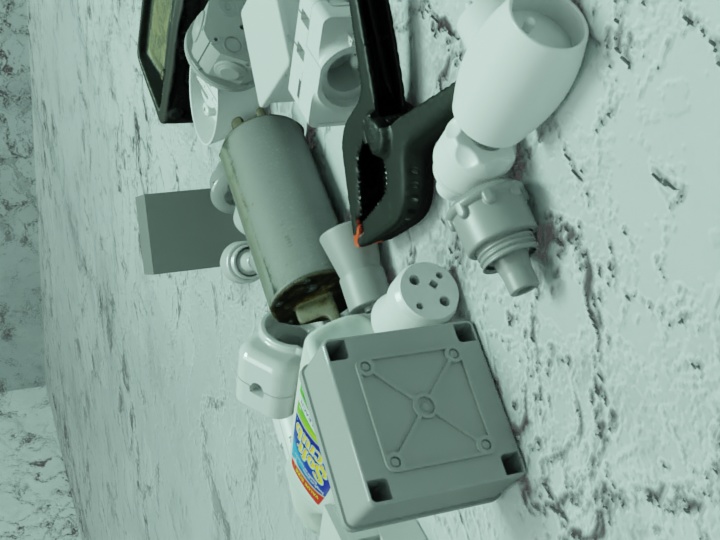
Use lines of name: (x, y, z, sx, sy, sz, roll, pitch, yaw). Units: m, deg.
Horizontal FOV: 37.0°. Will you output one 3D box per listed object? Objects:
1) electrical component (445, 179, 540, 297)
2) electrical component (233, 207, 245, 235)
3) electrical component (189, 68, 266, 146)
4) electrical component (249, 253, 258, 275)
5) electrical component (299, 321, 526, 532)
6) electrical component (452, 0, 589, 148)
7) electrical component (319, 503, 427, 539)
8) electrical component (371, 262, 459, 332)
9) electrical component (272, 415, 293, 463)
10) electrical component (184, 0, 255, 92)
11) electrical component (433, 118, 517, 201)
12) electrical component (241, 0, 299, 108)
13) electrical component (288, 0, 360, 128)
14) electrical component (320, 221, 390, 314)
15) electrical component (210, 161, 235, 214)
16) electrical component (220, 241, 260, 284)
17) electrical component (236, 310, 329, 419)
electrical component: (0.079, -0.016, 0.597, 0.062, 0.048, 0.048, 67, 154, 18)
electrical component: (-0.085, -0.055, 0.988, 0.077, 0.043, 0.079, 113, 143, -51)
electrical component: (-0.134, -0.175, 1.036, 0.099, 0.064, 0.099, 36, 136, 45)
electrical component: (-0.080, -0.002, 1.005, 0.061, 0.035, 0.035, -130, 38, -49)
electrical component: (0.031, 0.094, 0.664, 0.056, 0.109, 0.108, 123, 135, -54)
electrical component: (0.076, -0.119, 0.566, 0.079, 0.043, 0.077, 68, 152, 25)
electrical component: (0.009, 0.258, 0.831, 0.089, 0.062, 0.150, -124, 34, -48)
electrical component: (0.036, 0.025, 0.712, 0.055, 0.045, 0.045, 126, 133, -59)
electrical component: (-0.054, 0.145, 0.975, 0.043, 0.043, 0.081, 115, 141, -53)
electrical component: (-0.113, -0.205, 0.965, 0.051, 0.080, 0.080, -38, 61, 59)
electrical component: (0.062, -0.062, 0.622, 0.062, 0.043, 0.043, 123, 135, -60)
electrical component: (-0.055, -0.188, 0.865, 0.100, 0.048, 0.099, 143, 117, -65)
electrical component: (-0.015, -0.152, 0.777, 0.055, 0.050, 0.089, -119, 30, -42)
electrical component: (0.000, 0.000, 0.801, 0.044, 0.044, 0.065, -47, 58, 62)
electrical component: (-0.132, -0.090, 1.095, 0.062, 0.048, 0.048, -116, 28, -52)
electrical component: (-0.113, -0.008, 1.073, 0.062, 0.043, 0.043, 178, 85, -67)
electrical component: (-0.057, 0.069, 0.886, 0.054, 0.095, 0.059, 25, 127, 22)
